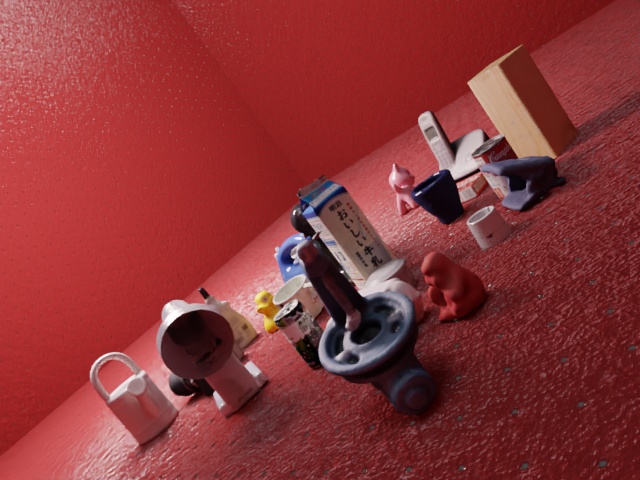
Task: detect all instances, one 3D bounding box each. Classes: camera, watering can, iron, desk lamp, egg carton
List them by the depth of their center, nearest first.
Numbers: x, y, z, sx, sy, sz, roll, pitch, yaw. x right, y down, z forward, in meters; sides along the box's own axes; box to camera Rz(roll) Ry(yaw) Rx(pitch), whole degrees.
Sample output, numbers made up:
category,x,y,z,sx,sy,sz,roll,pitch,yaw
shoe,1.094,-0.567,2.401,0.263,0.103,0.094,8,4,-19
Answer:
category,x,y,z,sx,sy,sz,roll,pitch,yaw
egg carton,0.079,0.115,0.840,0.150,0.069,0.107,-27,13,47
desk lamp,-0.197,0.198,0.998,0.118,0.213,0.203,-39,9,-14
watering can,-0.389,0.316,1.188,0.172,0.194,0.101,-30,11,34
camera,-0.259,0.270,1.235,0.136,0.101,0.143,-32,10,27
iron,-0.048,0.049,1.433,0.257,0.141,0.119,-26,14,49

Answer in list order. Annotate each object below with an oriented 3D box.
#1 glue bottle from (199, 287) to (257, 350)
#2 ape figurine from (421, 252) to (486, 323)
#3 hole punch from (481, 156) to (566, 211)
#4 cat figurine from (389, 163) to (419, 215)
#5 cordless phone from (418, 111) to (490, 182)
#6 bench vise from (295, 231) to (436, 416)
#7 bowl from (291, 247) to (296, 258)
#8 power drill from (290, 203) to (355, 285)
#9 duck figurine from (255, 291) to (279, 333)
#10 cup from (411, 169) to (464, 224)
category,x,y,z,sx,sy,sz,roll,pitch,yaw
glue bottle,-0.225,0.179,1.336,0.078,0.173,0.037,-42,11,-30
ape figurine,0.165,0.056,0.744,0.076,0.092,0.078,-35,9,8
hole punch,0.337,-0.113,0.961,0.101,0.091,0.108,-36,9,4
cat figurine,0.215,-0.142,1.496,0.067,0.118,0.128,-31,10,29
cordless phone,0.320,-0.239,1.373,0.147,0.185,0.094,-25,15,51
bench vise,0.027,0.092,0.668,0.122,0.220,0.207,-40,10,-21
bowl,-0.010,0.032,1.598,0.167,0.075,0.167,-35,9,7
power drill,0.011,0.004,1.221,0.075,0.208,0.229,-36,9,1
duck figurine,-0.112,0.154,1.319,0.077,0.086,0.105,-32,10,26
cup,0.237,-0.079,1.155,0.092,0.095,0.117,-39,9,-18
